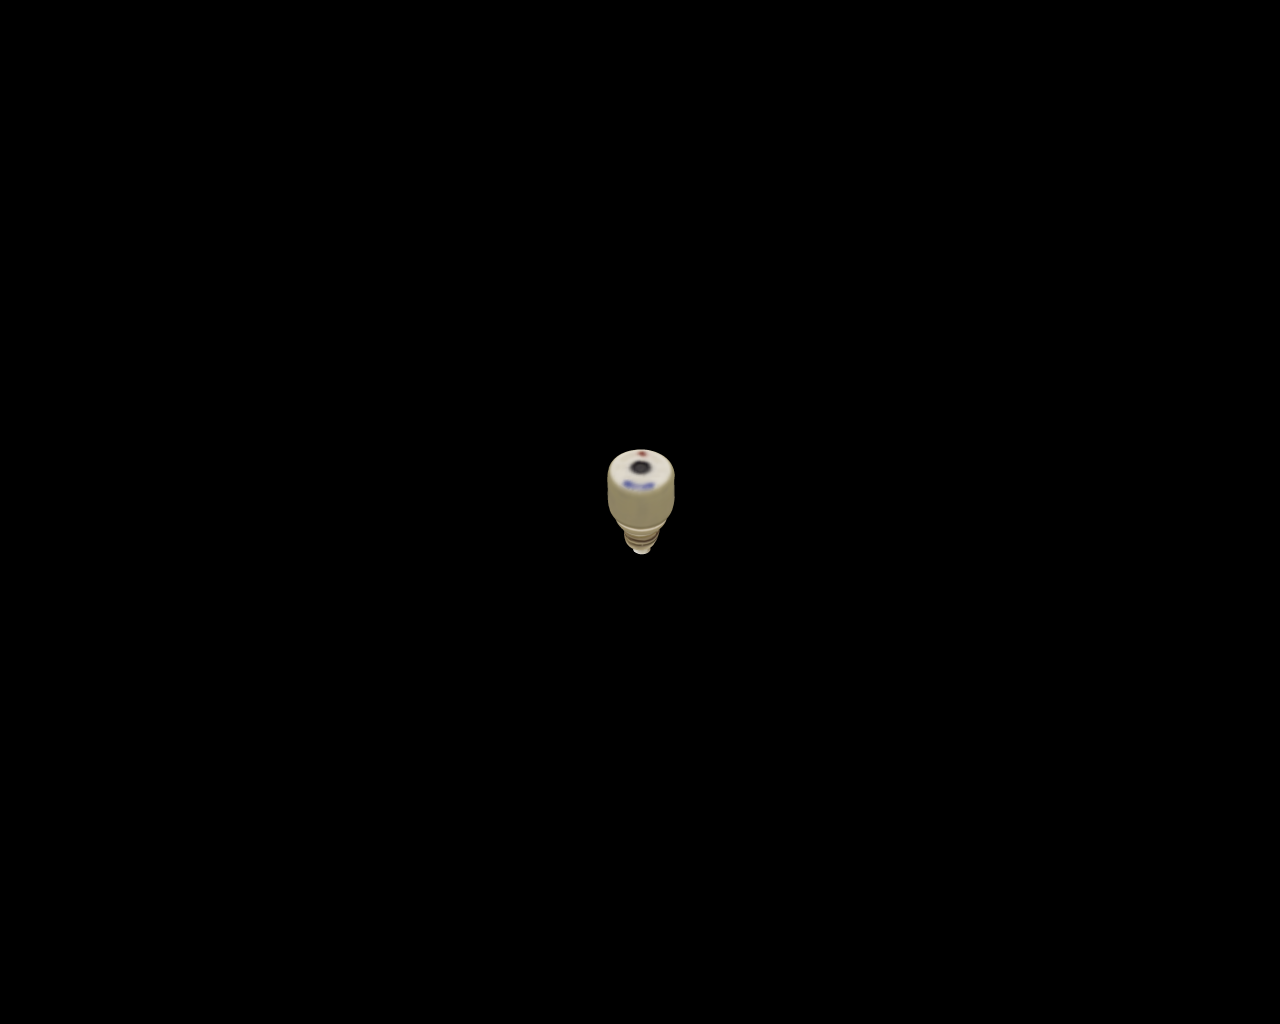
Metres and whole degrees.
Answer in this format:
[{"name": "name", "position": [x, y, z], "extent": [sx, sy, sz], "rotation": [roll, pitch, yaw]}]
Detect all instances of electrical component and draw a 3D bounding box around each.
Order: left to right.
[{"name": "electrical component", "position": [0.001, -0.003, 0.650], "extent": [0.040, 0.040, 0.078], "rotation": [0, -45, 0]}]
